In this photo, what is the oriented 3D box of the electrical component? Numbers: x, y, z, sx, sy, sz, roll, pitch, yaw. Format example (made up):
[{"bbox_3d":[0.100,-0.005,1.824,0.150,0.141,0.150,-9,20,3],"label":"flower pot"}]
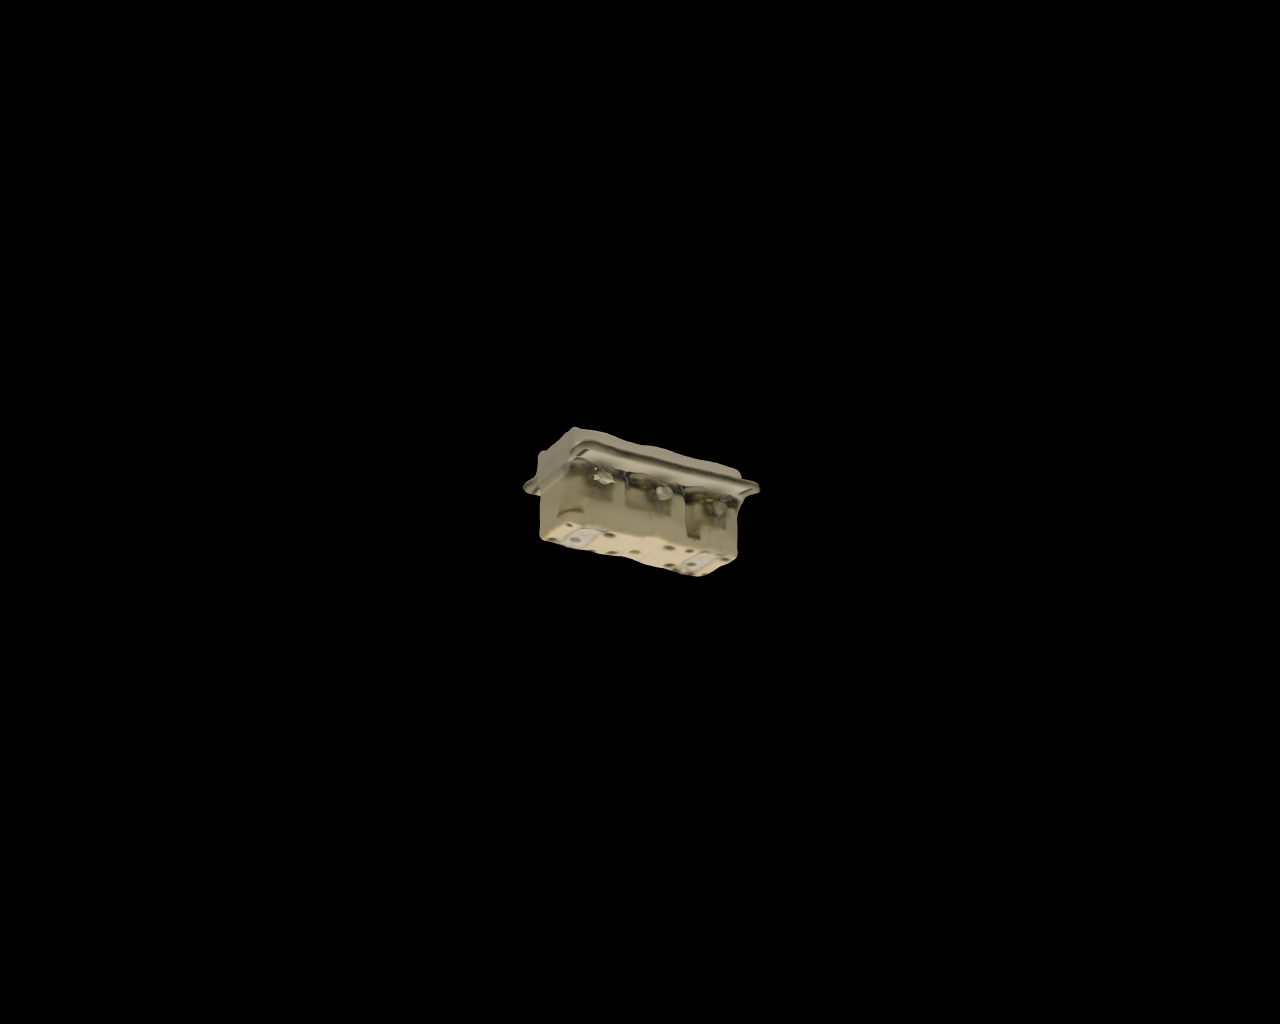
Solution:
[{"bbox_3d":[0.001,-0.003,0.650,0.121,0.063,0.078,14,-27,-29],"label":"electrical component"}]
